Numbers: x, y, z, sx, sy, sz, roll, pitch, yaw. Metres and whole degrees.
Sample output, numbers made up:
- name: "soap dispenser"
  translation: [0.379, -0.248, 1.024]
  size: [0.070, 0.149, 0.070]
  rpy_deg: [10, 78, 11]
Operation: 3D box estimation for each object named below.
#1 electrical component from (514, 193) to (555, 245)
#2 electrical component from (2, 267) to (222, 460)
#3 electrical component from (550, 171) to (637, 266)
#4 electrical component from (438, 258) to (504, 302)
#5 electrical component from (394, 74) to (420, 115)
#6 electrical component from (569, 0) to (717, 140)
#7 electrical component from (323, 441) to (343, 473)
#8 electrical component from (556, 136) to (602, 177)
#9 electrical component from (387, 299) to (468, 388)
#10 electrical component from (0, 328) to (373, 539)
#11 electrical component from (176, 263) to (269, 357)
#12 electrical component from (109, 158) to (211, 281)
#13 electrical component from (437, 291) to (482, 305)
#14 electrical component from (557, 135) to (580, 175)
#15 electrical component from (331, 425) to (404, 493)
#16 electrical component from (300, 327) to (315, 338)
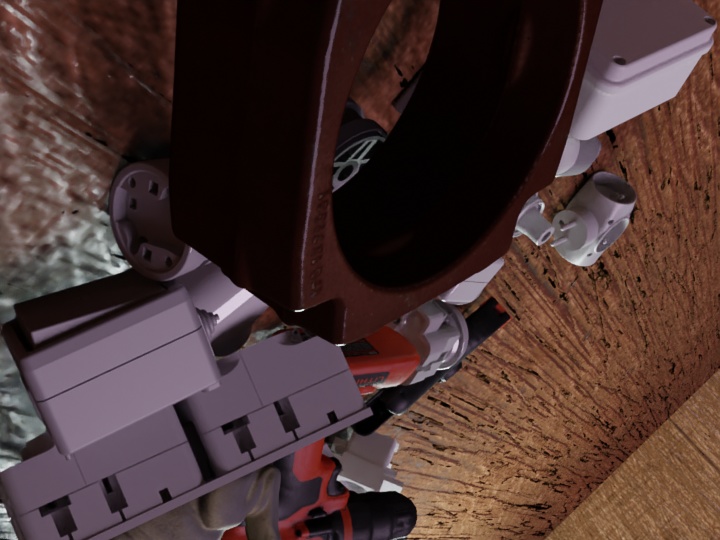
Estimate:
- name: "electrical component"
  translation: [0.113, -0.044, 0.779]
  size: [0.048, 0.062, 0.048]
  rpy_deg: [-36, 156, -19]
- name: "electrical component"
  translation: [-0.113, 0.034, 0.510]
  size: [0.096, 0.062, 0.061]
  rpy_deg: [-25, 112, -19]
- name: "electrical component"
  translation: [0.196, -0.040, 0.945]
  size: [0.079, 0.044, 0.077]
  rpy_deg: [-22, 149, -41]
- name: "electrical component"
  translation: [0.068, -0.028, 0.729]
  size: [0.076, 0.065, 0.047]
  rpy_deg: [-52, 156, 18]
- name: "electrical component"
  translation: [0.050, -0.074, 0.644]
  size: [0.075, 0.047, 0.083]
  rpy_deg: [-49, 156, 12]
- name: "electrical component"
  translation: [0.156, -0.139, 0.668]
  size: [0.113, 0.078, 0.057]
  rpy_deg: [-27, 155, -34]
- name: "electrical component"
  translation: [-0.059, 0.164, 0.846]
  size: [0.081, 0.064, 0.042]
  rpy_deg: [-38, 135, -14]
- name: "electrical component"
  translation: [0.158, -0.091, 0.801]
  size: [0.078, 0.040, 0.040]
  rpy_deg: [-11, 141, -52]
- name: "electrical component"
  translation: [0.048, 0.054, 0.848]
  size: [0.057, 0.058, 0.078]
  rpy_deg: [-12, 141, -47]
- name: "electrical component"
  translation: [-0.102, 0.094, 0.594]
  size: [0.186, 0.060, 0.105]
  rpy_deg: [-22, 176, -23]
- name: "electrical component"
  translation: [-0.082, 0.024, 0.598]
  size: [0.077, 0.044, 0.079]
  rpy_deg: [-39, 157, -11]
- name: "electrical component"
  translation: [-0.081, -0.027, 0.503]
  size: [0.047, 0.055, 0.055]
  rpy_deg: [-22, 149, -49]
- name: "electrical component"
  translation: [0.075, -0.007, 0.802]
  size: [0.045, 0.045, 0.055]
  rpy_deg: [-34, 155, -23]
- name: "electrical component"
  translation: [0.121, -0.097, 0.724]
  size: [0.077, 0.044, 0.079]
  rpy_deg: [-12, 141, -52]
- name: "electrical component"
  translation: [-0.003, 0.200, 0.994]
  size: [0.121, 0.079, 0.063]
  rpy_deg: [104, 10, -51]
- name: "electrical component"
  translation: [0.000, 0.000, 0.694]
  size: [0.077, 0.043, 0.079]
  rpy_deg: [-26, 151, -36]
